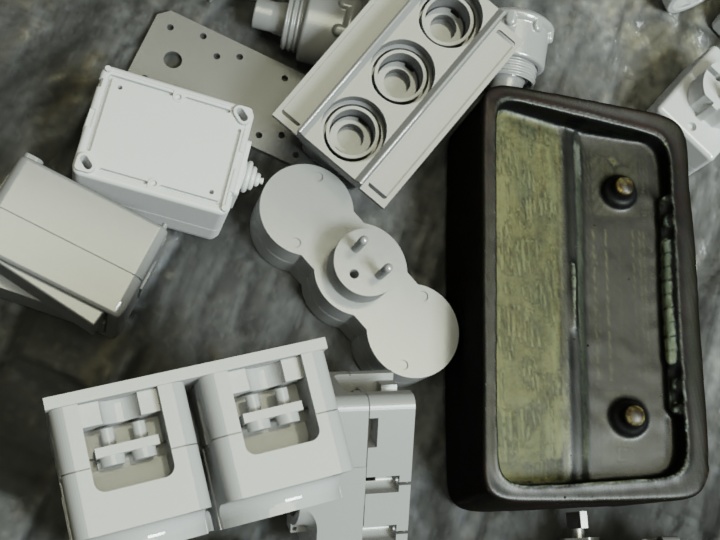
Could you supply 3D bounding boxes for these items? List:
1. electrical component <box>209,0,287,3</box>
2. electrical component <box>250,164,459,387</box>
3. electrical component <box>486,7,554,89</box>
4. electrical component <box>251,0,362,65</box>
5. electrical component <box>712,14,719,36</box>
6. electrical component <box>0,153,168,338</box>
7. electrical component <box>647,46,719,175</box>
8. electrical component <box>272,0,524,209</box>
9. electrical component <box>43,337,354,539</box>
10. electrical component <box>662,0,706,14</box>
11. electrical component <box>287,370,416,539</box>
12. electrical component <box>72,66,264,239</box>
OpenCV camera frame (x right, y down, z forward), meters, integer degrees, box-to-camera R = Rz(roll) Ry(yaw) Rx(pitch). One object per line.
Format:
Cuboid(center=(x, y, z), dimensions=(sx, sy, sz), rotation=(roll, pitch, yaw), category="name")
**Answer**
Cuboid(center=(-0.064, -0.194, 0.632), dimensions=(0.081, 0.042, 0.063), rotation=(2, 73, -15), category="electrical component")
Cuboid(center=(0.000, 0.000, 0.579), dimensions=(0.052, 0.074, 0.138), rotation=(-41, 89, -20), category="electrical component")
Cuboid(center=(0.091, -0.125, 0.655), dimensions=(0.048, 0.048, 0.062), rotation=(12, 79, -12), category="electrical component")
Cuboid(center=(-0.031, -0.142, 0.627), dimensions=(0.062, 0.048, 0.048), rotation=(13, 72, -4), category="electrical component")
Cuboid(center=(0.281, -0.162, 0.705), dimensions=(0.061, 0.061, 0.096), rotation=(-43, 89, -21), category="electrical component")
Cuboid(center=(-0.155, -0.010, 0.547), dimensions=(0.096, 0.062, 0.061), rotation=(27, 70, -7), category="electrical component")
Cuboid(center=(0.219, -0.104, 0.665), dimensions=(0.047, 0.076, 0.065), rotation=(44, 70, 0), category="electrical component")
Cuboid(center=(0.020, -0.104, 0.601), dimensions=(0.079, 0.063, 0.121), rotation=(40, 85, -2), category="electrical component")
Cuboid(center=(-0.078, 0.087, 0.475), dimensions=(0.105, 0.186, 0.060), rotation=(-11, 79, -18), category="electrical component")
Cuboid(center=(0.215, -0.204, 0.704), dimensions=(0.055, 0.055, 0.047), rotation=(-23, 79, -19), category="electrical component")
Cuboid(center=(-0.008, 0.100, 0.547), dimensions=(0.056, 0.050, 0.089), rotation=(0, 102, -15), category="electrical component")
Cuboid(center=(-0.100, -0.058, 0.575), dimensions=(0.096, 0.061, 0.061), rotation=(16, 72, -10), category="electrical component")
